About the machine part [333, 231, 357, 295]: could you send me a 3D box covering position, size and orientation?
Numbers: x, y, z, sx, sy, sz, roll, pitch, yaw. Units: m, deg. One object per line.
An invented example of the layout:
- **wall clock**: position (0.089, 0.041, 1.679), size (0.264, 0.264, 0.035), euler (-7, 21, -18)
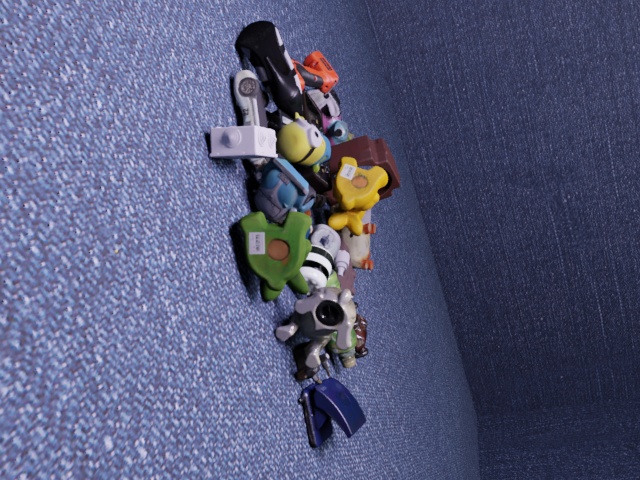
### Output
- **machine part**: position (0.033, 0.058, 1.291), size (0.179, 0.056, 0.179), euler (-15, 90, -71)

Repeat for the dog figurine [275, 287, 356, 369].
- **dog figurine**: position (0.018, 0.128, 1.021), size (0.121, 0.172, 0.190), euler (53, 23, -5)

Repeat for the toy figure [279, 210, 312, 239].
- **toy figure**: position (-0.051, -0.046, 1.101), size (0.064, 0.058, 0.154), euler (39, 27, -25)

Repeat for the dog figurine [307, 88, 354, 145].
- **dog figurine**: position (0.028, -0.307, 1.460), size (0.219, 0.109, 0.191), euler (-8, 83, -76)

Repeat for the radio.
- **radio**: position (-0.034, -0.222, 1.258), size (0.131, 0.073, 0.229), euler (35, 46, -62)

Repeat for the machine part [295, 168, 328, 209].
- **machine part**: position (-0.044, -0.118, 1.119), size (0.139, 0.039, 0.084), euler (44, 19, 16)

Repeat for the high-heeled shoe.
- **high-heeled shoe**: position (-0.092, -0.350, 1.099), size (0.145, 0.086, 0.249), euler (56, 10, -41)

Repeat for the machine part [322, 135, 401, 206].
- **machine part**: position (0.096, -0.174, 1.404), size (0.200, 0.202, 0.087), euler (47, 32, -56)

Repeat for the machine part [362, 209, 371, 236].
- **machine part**: position (0.106, -0.040, 1.542), size (0.243, 0.079, 0.079), euler (-83, 153, -50)

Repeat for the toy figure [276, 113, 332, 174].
- **toy figure**: position (-0.028, -0.182, 1.074), size (0.082, 0.089, 0.180), euler (35, 3, 12)

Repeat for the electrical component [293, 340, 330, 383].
- **electrical component**: position (-0.015, 0.236, 1.040), size (0.102, 0.045, 0.078), euler (2, 77, -71)

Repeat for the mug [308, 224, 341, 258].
- **mug**: position (-0.002, -0.003, 1.150), size (0.109, 0.081, 0.107), euler (43, -9, 1)

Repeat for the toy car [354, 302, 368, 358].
- **toy car**: position (0.091, 0.214, 1.313), size (0.202, 0.053, 0.089), euler (-69, 141, -80)

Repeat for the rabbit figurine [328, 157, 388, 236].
- **rabbit figurine**: position (0.084, -0.087, 1.281), size (0.173, 0.122, 0.162), euler (98, 6, -68)

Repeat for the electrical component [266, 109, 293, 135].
- **electrical component**: position (-0.088, -0.233, 1.138), size (0.119, 0.048, 0.075), euler (6, 69, -53)

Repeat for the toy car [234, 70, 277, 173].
- **toy car**: position (-0.125, -0.223, 1.025), size (0.073, 0.056, 0.201), euler (29, 51, -75)

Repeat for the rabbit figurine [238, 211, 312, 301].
- **rabbit figurine**: position (-0.062, 0.023, 0.950), size (0.170, 0.121, 0.159), euler (-52, 132, -86)

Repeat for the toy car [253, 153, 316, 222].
- **toy car**: position (-0.073, -0.084, 1.002), size (0.109, 0.103, 0.161), euler (48, -2, 6)

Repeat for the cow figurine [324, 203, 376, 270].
- **cow figurine**: position (0.078, -0.020, 1.409), size (0.085, 0.127, 0.194), euler (0, 92, -71)

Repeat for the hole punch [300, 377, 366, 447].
- **hole punch**: position (0.026, 0.325, 1.038), size (0.142, 0.092, 0.115), euler (3, 71, -68)
